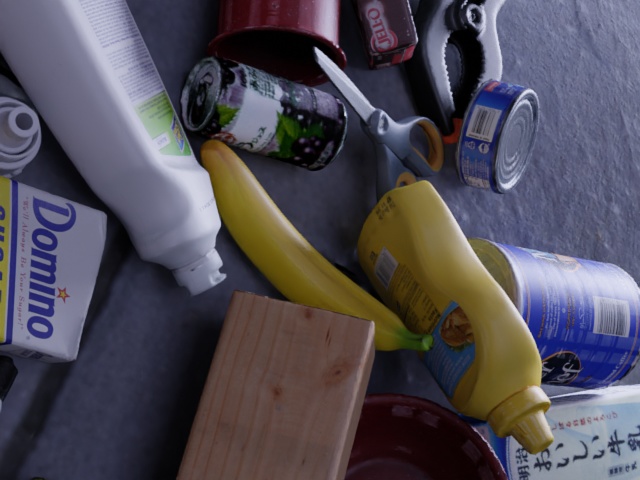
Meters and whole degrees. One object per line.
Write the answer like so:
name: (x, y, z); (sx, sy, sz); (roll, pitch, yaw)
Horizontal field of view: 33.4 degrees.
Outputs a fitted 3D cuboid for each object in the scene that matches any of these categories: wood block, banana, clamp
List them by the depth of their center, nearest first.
wood block: (-0.034, 0.147, 0.644); (0.090, 0.091, 0.206); (12, 71, 9)
banana: (-0.010, 0.012, 0.712); (0.198, 0.070, 0.037); (41, 48, -2)
clamp: (0.117, -0.177, 0.852); (0.164, 0.036, 0.210); (5, 82, -36)

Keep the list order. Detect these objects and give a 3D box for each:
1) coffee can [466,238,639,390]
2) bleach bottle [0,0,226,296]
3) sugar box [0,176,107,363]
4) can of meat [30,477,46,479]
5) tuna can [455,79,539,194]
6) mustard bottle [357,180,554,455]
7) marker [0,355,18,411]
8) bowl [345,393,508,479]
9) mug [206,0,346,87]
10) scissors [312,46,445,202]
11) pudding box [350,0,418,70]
coffee can: (0.161, 0.058, 0.806); (0.140, 0.103, 0.103); (9, 78, -34)
bleach bottle: (-0.127, -0.079, 0.635); (0.251, 0.068, 0.102); (64, 21, -11)
sugar box: (-0.210, 0.003, 0.589); (0.176, 0.048, 0.093); (19, 72, -30)
can of meat: (-0.162, 0.195, 0.587); (0.083, 0.058, 0.102); (-36, 103, -36)
tuna can: (0.139, -0.080, 0.828); (0.086, 0.034, 0.086); (-39, 138, -47)
mustard bottle: (0.095, 0.058, 0.712); (0.058, 0.096, 0.192); (-17, 58, -25)
marker: (-0.191, 0.113, 0.578); (0.020, 0.020, 0.121); (36, 43, -25)
bowl: (0.046, 0.186, 0.709); (0.162, 0.055, 0.162); (0, 71, 0)
mug: (-0.021, -0.154, 0.726); (0.117, 0.093, 0.081); (26, 62, -53)
scissors: (0.038, -0.061, 0.745); (0.201, 0.016, 0.096); (14, 87, -58)
pudding box: (0.038, -0.183, 0.765); (0.039, 0.090, 0.113); (-13, 92, 2)
